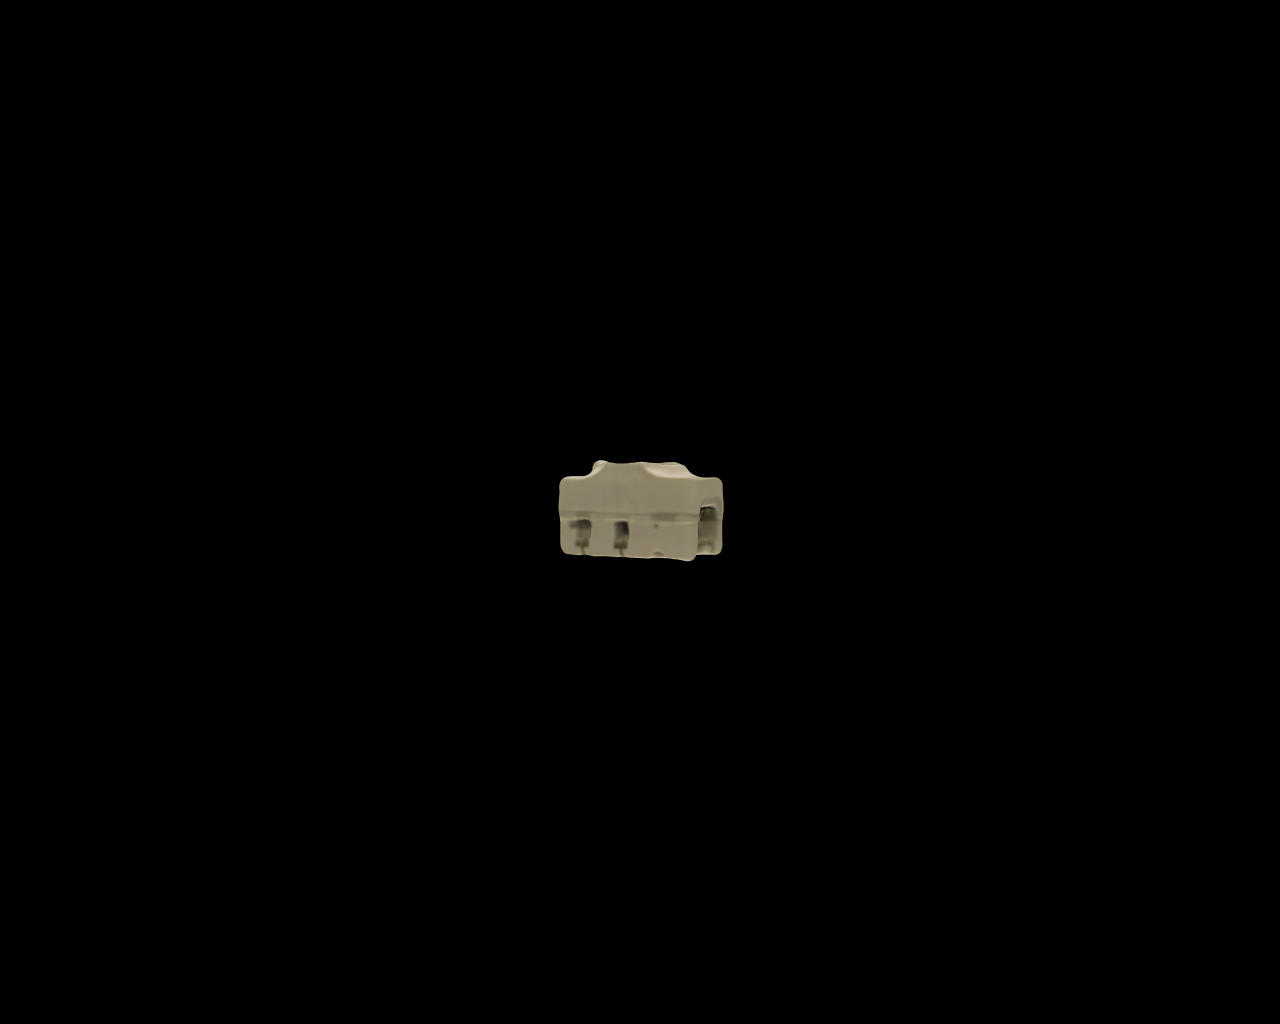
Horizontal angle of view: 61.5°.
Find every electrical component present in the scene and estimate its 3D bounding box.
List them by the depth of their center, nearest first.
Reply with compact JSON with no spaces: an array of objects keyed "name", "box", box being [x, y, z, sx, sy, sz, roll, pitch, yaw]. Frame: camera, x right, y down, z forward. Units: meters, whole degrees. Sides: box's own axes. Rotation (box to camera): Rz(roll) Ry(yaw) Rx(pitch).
[{"name":"electrical component","box":[0.001,-0.003,0.650,0.089,0.055,0.050,2,4,27]}]
